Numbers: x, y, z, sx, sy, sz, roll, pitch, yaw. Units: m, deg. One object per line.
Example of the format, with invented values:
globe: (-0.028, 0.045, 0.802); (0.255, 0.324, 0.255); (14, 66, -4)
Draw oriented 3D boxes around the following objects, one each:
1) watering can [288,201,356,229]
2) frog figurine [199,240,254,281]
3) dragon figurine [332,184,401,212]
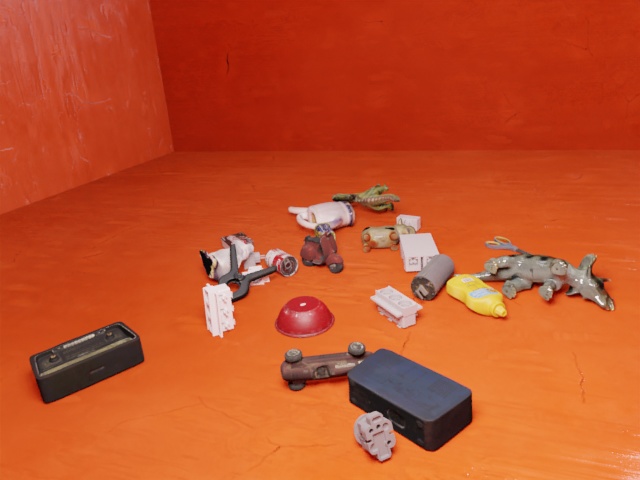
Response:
watering can: (0.006, -0.104, 2.069); (0.225, 0.102, 0.351); (-10, 19, -17)
frog figurine: (-0.293, 0.066, 1.674); (0.160, 0.122, 0.137); (-13, 4, -34)
dragon figurine: (0.171, -0.167, 2.124); (0.243, 0.122, 0.411); (-5, 4, -6)
